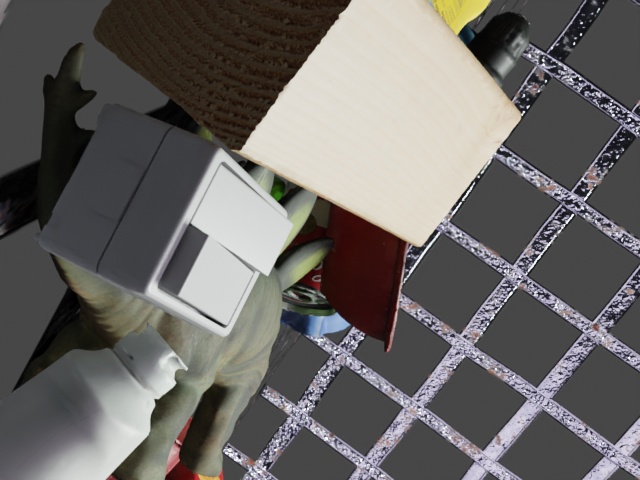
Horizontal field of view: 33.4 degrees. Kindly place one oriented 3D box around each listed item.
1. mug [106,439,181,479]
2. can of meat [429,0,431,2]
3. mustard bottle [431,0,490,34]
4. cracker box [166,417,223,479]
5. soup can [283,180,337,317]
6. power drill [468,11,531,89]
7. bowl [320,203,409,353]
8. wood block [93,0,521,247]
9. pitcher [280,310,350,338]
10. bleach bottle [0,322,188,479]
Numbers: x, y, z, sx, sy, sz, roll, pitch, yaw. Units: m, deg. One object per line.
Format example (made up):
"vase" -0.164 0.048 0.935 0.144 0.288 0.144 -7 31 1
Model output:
"mug" -0.177 0.186 0.931 0.081 0.093 0.117 -47 -160 -16
"can of meat" 0.042 -0.175 0.606 0.102 0.057 0.084 -59 166 -9
"mustard bottle" 0.052 -0.151 0.698 0.191 0.058 0.096 -55 132 -33
"cracker box" -0.171 0.265 0.986 0.164 0.072 0.214 -32 -167 0
"soup can" -0.006 0.001 0.838 0.068 0.068 0.102 111 -4 -70
"power drill" 0.088 -0.140 0.861 0.184 0.057 0.187 -52 147 2
"bowl" 0.033 -0.004 0.755 0.162 0.055 0.162 10 88 -88
"wood block" 0.007 -0.073 0.480 0.091 0.090 0.205 -54 155 7
"pitcher" 0.019 -0.027 1.131 0.144 0.149 0.243 -28 156 -38
"bleach bottle" -0.161 0.123 0.439 0.250 0.068 0.102 -40 172 -11
